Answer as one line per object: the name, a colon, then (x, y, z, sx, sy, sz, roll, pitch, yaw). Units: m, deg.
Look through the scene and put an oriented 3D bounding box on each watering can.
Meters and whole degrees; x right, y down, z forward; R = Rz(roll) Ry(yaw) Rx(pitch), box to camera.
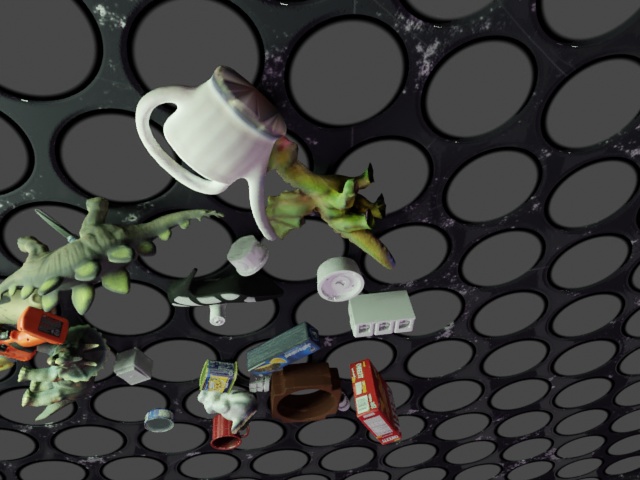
watering can: (-0.147, -0.153, 0.903, 0.222, 0.106, 0.344, -38, 118, 23)

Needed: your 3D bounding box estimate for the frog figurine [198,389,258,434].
frog figurine: (-0.259, 0.461, 1.468, 0.121, 0.161, 0.137, -52, 164, 13)

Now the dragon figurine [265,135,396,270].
dragon figurine: (0.003, -0.053, 1.062, 0.242, 0.125, 0.401, -6, 134, 19)
